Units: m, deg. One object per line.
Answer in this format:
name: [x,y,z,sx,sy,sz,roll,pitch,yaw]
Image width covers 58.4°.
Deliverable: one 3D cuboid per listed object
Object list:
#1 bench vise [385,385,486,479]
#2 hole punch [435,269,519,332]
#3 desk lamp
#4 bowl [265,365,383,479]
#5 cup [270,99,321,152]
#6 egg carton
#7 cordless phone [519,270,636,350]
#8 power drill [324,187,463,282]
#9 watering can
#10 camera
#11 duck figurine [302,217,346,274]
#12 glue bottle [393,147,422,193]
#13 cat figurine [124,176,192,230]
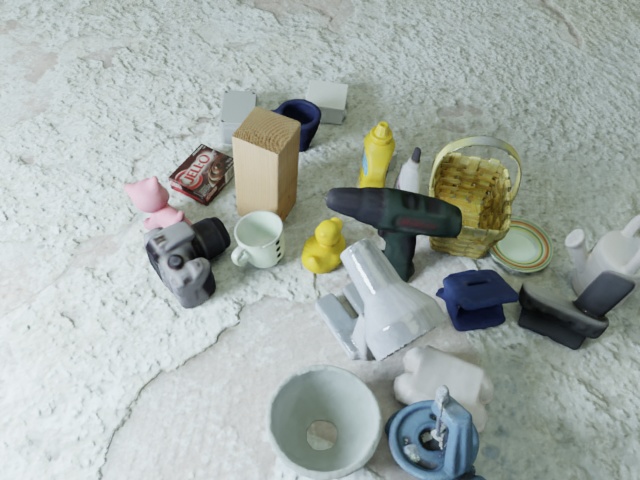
bench vise: [0.187,0.280,0.759,0.207,0.220,0.122,30,57,17]
hole punch: [0.268,0.092,0.986,0.109,0.091,0.101,-9,55,-11]
desk lamp: [0.084,0.107,0.882,0.118,0.213,0.202,-26,60,-22]
bowl: [0.004,0.273,0.838,0.167,0.075,0.167,3,53,-3]
cup: [-0.058,-0.231,1.194,0.118,0.095,0.091,1,53,-5]
egg carton: [0.193,0.231,0.889,0.150,0.069,0.107,21,55,10]
cordless phone: [0.417,0.088,0.943,0.147,0.185,0.094,20,54,10]
power drill: [0.115,-0.009,0.973,0.229,0.208,0.075,1,53,-4]
watering can: [0.514,0.031,0.988,0.173,0.194,0.101,-1,53,-5]
camera: [-0.218,0.019,0.990,0.137,0.101,0.143,-30,61,-24]
duck figurine: [0.009,0.004,1.031,0.077,0.086,0.105,27,56,15]
glue bottle: [0.167,-0.111,1.076,0.037,0.173,0.078,-5,54,-8]
cat figurine: [-0.288,-0.061,1.033,0.127,0.118,0.067,33,58,18]
